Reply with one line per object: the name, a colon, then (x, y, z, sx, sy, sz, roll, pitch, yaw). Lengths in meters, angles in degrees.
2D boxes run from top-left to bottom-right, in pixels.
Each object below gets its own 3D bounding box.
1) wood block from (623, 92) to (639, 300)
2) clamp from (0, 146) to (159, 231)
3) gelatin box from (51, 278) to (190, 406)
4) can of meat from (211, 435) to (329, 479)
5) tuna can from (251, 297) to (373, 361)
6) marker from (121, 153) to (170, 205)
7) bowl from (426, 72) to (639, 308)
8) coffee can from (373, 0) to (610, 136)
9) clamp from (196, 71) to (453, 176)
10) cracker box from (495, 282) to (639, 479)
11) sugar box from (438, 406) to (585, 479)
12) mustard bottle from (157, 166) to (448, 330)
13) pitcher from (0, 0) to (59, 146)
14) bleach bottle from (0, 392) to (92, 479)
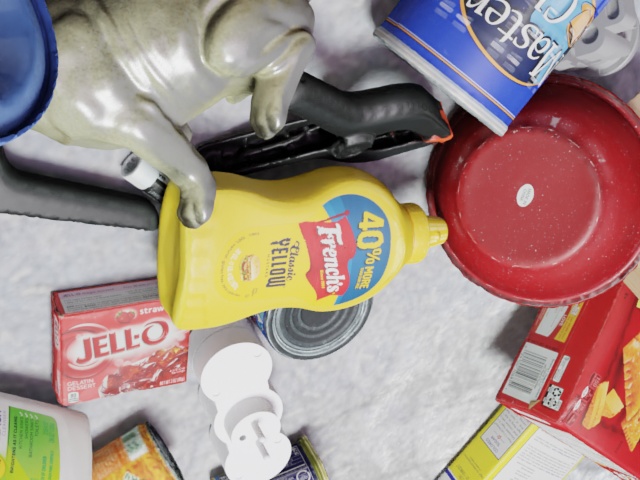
wood block: (0.260, 0.003, 0.754, 0.091, 0.206, 0.090, -40, 172, 0)
clamp: (-0.211, -0.013, 0.602, 0.164, 0.036, 0.209, -47, 129, -2)
gelatin box: (-0.131, 0.066, 0.704, 0.089, 0.030, 0.073, -8, 123, -24)
can of meat: (-0.034, 0.215, 0.837, 0.083, 0.057, 0.102, -20, 128, -13)
tuna can: (-0.006, 0.042, 0.754, 0.086, 0.034, 0.086, -14, 126, -20)
marker: (-0.079, -0.017, 0.686, 0.020, 0.020, 0.121, -46, 130, 6)
bowl: (0.142, -0.030, 0.705, 0.162, 0.162, 0.055, -61, 165, 17)
coffee can: (0.115, -0.149, 0.648, 0.102, 0.103, 0.140, 30, 103, -38)
clamp: (0.006, -0.068, 0.672, 0.171, 0.039, 0.120, 1, 164, -41)
cracker box: (0.259, 0.105, 0.882, 0.213, 0.072, 0.164, 34, 80, -38)
sugar box: (0.163, 0.209, 0.947, 0.093, 0.048, 0.176, 32, 105, -38)
mustard bottle: (-0.004, 0.001, 0.678, 0.191, 0.058, 0.096, -5, 117, -25)
pitcher: (-0.238, -0.043, 0.449, 0.243, 0.149, 0.145, -27, 97, 30)
bleach bottle: (-0.260, 0.126, 0.630, 0.250, 0.102, 0.068, 21, 139, -36)
